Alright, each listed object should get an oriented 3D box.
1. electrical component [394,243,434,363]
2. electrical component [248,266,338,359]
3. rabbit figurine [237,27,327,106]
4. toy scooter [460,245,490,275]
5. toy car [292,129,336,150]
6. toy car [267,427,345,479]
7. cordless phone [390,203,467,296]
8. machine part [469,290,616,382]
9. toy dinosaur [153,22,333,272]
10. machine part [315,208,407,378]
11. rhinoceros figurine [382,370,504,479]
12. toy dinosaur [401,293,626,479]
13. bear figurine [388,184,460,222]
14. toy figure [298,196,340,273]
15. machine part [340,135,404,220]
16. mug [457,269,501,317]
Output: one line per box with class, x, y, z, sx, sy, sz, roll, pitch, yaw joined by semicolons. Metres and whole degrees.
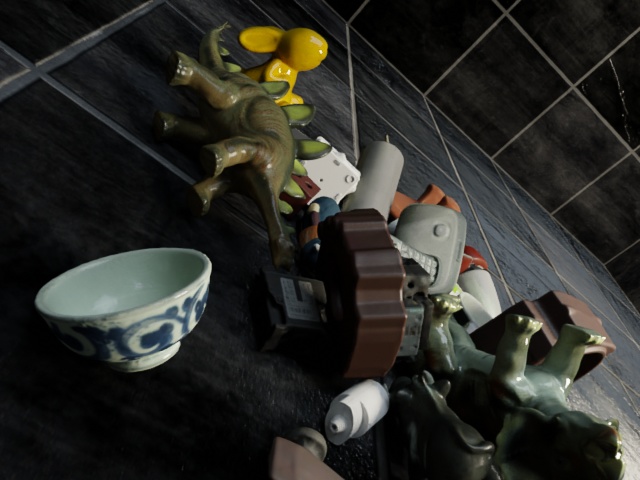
electrical component;0.081;0.075;0.624;0.058;0.114;0.134;-2;19;-13
electrical component;-0.033;0.064;0.568;0.075;0.047;0.119;16;39;-25
rabbit figurine;-0.066;-0.300;0.933;0.162;0.173;0.122;50;29;-3
toy scooter;0.250;0.024;1.055;0.183;0.075;0.135;18;35;-37
toy car;-0.036;-0.147;0.888;0.201;0.056;0.073;30;36;-28
toy car;0.027;0.230;0.423;0.202;0.053;0.089;43;20;-16
cordless phone;0.119;-0.005;0.781;0.184;0.089;0.146;28;65;-25
machine part;0.290;0.165;0.751;0.201;0.201;0.087;20;38;-44
toy dinosaur;-0.105;-0.156;0.685;0.198;0.105;0.472;2;52;-38
machine part;0.036;0.057;0.571;0.056;0.179;0.179;-2;43;-13
rhinoceros figurine;0.110;0.193;0.537;0.190;0.073;0.112;-156;-131;-82
toy dinosaur;0.182;0.169;0.629;0.131;0.192;0.405;15;-3;-33
bear figurine;0.139;-0.088;0.991;0.195;0.132;0.120;43;10;-18
toy figure;0.000;-0.002;0.725;0.064;0.058;0.154;32;33;-15
machine part;0.083;-0.077;0.866;0.079;0.079;0.243;36;51;-21
mug;0.287;0.123;0.970;0.109;0.081;0.107;40;32;-47
